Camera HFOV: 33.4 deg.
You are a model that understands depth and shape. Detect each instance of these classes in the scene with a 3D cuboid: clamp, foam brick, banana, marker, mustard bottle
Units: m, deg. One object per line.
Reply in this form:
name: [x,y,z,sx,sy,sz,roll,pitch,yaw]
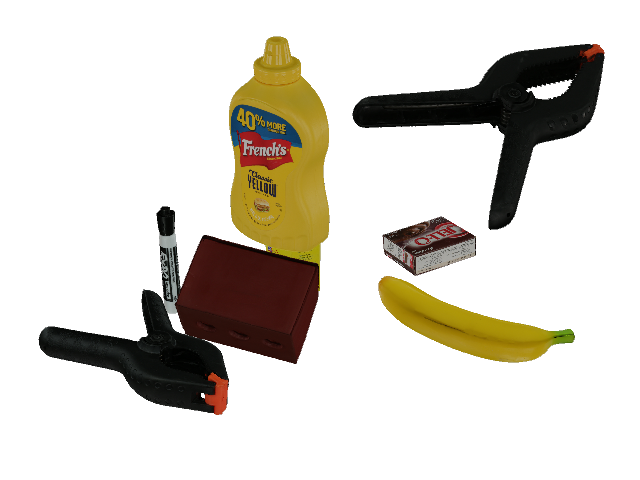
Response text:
clamp: [-0.132,0.089,0.875,0.172,0.039,0.120,22,36,27]
foam brick: [-0.044,0.038,0.677,0.078,0.051,0.053,14,-27,9]
banana: [0.121,0.073,0.953,0.198,0.037,0.069,18,14,33]
clamp: [0.154,-0.094,0.838,0.209,0.036,0.165,-25,53,-20]
marker: [-0.157,0.020,1.105,0.020,0.121,0.020,0,29,0]
mustard bottle: [-0.037,-0.088,0.951,0.096,0.192,0.058,22,37,31]

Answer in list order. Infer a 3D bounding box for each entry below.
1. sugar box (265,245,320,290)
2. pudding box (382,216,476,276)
sugar box: [-0.035,-0.031,1.270,0.048,0.176,0.093,-12,26,-20]
pudding box: [0.164,0.007,1.605,0.113,0.039,0.090,-19,29,-22]
